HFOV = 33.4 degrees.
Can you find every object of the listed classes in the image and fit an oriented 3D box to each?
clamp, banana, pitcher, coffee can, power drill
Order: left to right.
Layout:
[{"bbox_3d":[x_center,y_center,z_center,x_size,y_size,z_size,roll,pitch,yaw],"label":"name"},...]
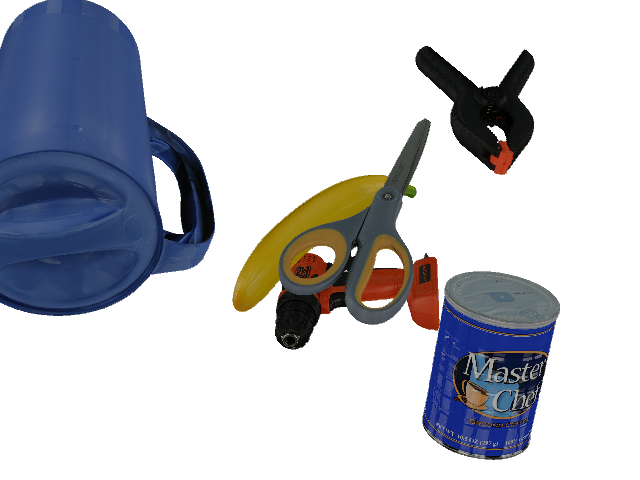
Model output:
[{"bbox_3d":[-0.171,-0.070,0.760,0.145,0.149,0.243,-23,39,9],"label":"pitcher"},{"bbox_3d":[-0.005,-0.005,0.948,0.198,0.069,0.037,-33,42,4],"label":"banana"},{"bbox_3d":[0.044,0.068,1.237,0.188,0.057,0.184,0,27,7],"label":"power drill"},{"bbox_3d":[0.151,-0.134,1.029,0.120,0.039,0.171,3,44,3],"label":"clamp"},{"bbox_3d":[0.154,0.112,0.974,0.103,0.140,0.103,6,23,-3],"label":"coffee can"}]

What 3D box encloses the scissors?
[{"bbox_3d":[0.026,-0.022,0.728,0.096,0.016,0.201,3,44,4],"label":"scissors"}]
